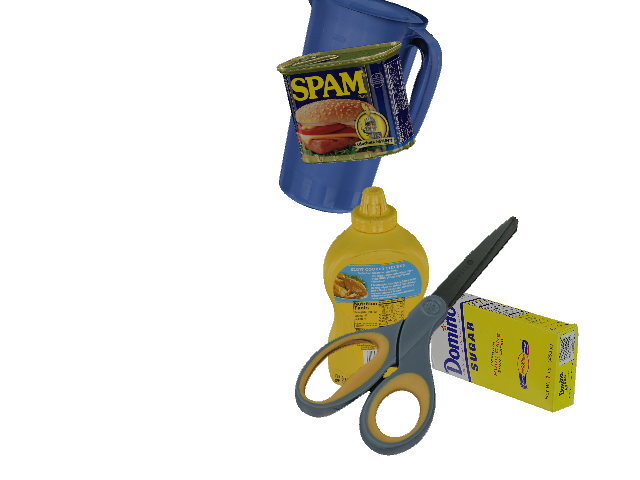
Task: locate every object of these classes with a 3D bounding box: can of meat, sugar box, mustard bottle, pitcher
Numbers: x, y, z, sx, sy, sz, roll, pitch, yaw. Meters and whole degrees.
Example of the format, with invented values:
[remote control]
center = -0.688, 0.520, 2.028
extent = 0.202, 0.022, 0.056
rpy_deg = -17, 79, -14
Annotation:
[can of meat]
center = 0.023, -0.112, 0.874
extent = 0.102, 0.084, 0.057
rpy_deg = -2, 21, 31
[sugar box]
center = 0.202, 0.121, 1.196
extent = 0.048, 0.093, 0.177
rpy_deg = -11, 17, -43
[mustard bottle]
center = 0.051, 0.042, 0.977
extent = 0.096, 0.192, 0.058
rpy_deg = -4, 26, -1
[pitcher]
center = 0.037, -0.155, 1.223
extent = 0.145, 0.243, 0.149
rpy_deg = 10, 22, -11

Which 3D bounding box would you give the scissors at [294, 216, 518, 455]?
[scissors]
center = 0.078, 0.063, 0.686
extent = 0.201, 0.096, 0.016
rpy_deg = -30, -31, -16
